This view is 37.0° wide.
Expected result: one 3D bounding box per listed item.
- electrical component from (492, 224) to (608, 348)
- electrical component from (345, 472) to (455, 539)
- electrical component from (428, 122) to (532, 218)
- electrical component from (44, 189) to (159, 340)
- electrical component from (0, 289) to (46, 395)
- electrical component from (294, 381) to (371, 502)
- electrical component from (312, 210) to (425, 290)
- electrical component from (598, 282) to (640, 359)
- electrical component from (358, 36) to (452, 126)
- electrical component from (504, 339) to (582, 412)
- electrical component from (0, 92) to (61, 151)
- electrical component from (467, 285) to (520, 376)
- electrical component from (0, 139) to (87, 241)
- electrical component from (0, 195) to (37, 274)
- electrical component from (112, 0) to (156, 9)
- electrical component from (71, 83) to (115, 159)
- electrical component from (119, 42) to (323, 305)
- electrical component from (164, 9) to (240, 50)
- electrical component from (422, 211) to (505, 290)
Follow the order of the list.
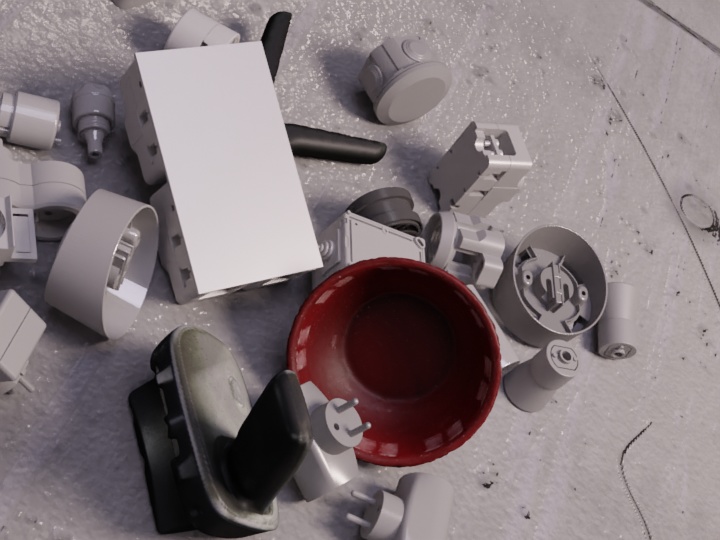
[{"bbox_3d":[0.170,0.017,0.963,0.099,0.064,0.099,14,54,-20],"label":"electrical component"},{"bbox_3d":[0.026,0.185,0.785,0.079,0.044,0.077,25,51,-12],"label":"electrical component"},{"bbox_3d":[0.113,-0.090,0.987,0.056,0.089,0.050,-1,60,-29],"label":"electrical component"},{"bbox_3d":[-0.181,-0.006,0.768,0.064,0.099,0.099,25,50,-4],"label":"electrical component"},{"bbox_3d":[-0.245,0.058,0.708,0.075,0.083,0.047,57,37,-38],"label":"electrical component"},{"bbox_3d":[-0.025,0.117,0.773,0.043,0.079,0.077,-19,79,-55],"label":"electrical component"},{"bbox_3d":[0.000,0.000,0.876,0.096,0.061,0.061,19,52,-30],"label":"electrical component"},{"bbox_3d":[0.238,0.049,0.996,0.044,0.044,0.065,17,57,-18],"label":"electrical component"},{"bbox_3d":[0.042,-0.179,1.015,0.080,0.080,0.051,-12,61,-34],"label":"electrical component"},{"bbox_3d":[0.157,0.087,0.909,0.044,0.065,0.044,14,54,-20],"label":"electrical component"},{"bbox_3d":[-0.267,-0.118,0.829,0.078,0.040,0.040,11,55,-22],"label":"electrical component"},{"bbox_3d":[0.083,0.061,0.900,0.079,0.044,0.077,-18,70,-36],"label":"electrical component"},{"bbox_3d":[-0.271,-0.067,0.785,0.138,0.052,0.073,2,59,-28],"label":"electrical component"},{"bbox_3d":[-0.270,-0.019,0.746,0.081,0.063,0.042,2,60,-27],"label":"electrical component"},{"bbox_3d":[-0.189,-0.295,0.979,0.113,0.057,0.078,-32,78,-40],"label":"electrical component"},{"bbox_3d":[-0.214,-0.117,0.862,0.035,0.035,0.061,5,60,-26],"label":"electrical component"},{"bbox_3d":[-0.112,-0.076,0.842,0.105,0.060,0.186,-13,84,-30],"label":"electrical component"},{"bbox_3d":[-0.140,-0.195,0.943,0.047,0.055,0.055,32,49,-1],"label":"electrical component"},{"bbox_3d":[0.088,-0.019,0.945,0.057,0.058,0.078,14,30,-15],"label":"electrical component"}]
